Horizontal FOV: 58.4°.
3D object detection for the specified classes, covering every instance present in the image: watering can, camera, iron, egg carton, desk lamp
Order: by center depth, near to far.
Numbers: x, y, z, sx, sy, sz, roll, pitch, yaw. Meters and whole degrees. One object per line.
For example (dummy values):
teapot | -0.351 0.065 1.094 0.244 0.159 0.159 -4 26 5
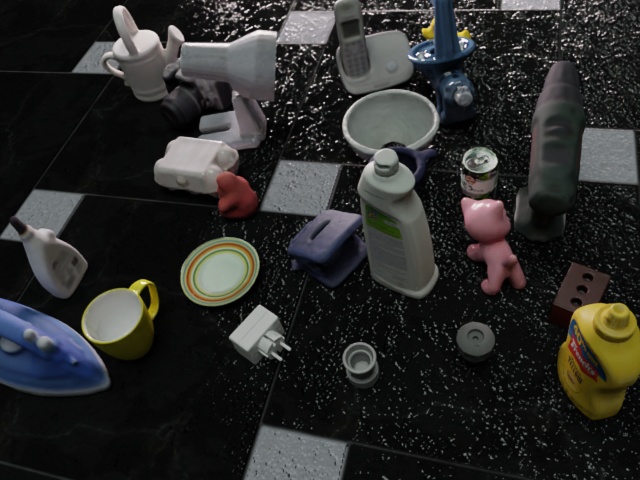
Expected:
iron | -0.431 0.144 0.831 0.257 0.142 0.119 14 57 21
egg carton | -0.225 -0.131 1.043 0.150 0.069 0.107 9 56 18
desk lamp | -0.155 -0.272 1.044 0.203 0.214 0.118 -8 52 6
camera | -0.273 -0.303 1.164 0.142 0.101 0.137 25 62 27
watering can | -0.372 -0.399 1.199 0.173 0.194 0.100 -31 53 -12

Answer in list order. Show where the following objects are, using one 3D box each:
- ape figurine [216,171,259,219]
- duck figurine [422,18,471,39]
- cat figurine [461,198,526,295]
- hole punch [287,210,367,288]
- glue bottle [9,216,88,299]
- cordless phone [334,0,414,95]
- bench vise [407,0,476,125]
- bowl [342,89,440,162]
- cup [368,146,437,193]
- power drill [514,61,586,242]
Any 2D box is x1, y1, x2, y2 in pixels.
ape figurine | -0.148 -0.082 0.975 0.076 0.092 0.078 26 62 28
duck figurine | 0.250 -0.409 1.146 0.104 0.086 0.077 -11 52 4
cat figurine | 0.248 -0.003 0.817 0.067 0.118 0.127 -17 52 -1
hole punch | 0.008 0.003 0.879 0.100 0.091 0.109 30 64 30
glue bottle | -0.435 0.019 0.907 0.037 0.173 0.078 7 55 17
cordless phone | 0.099 -0.378 1.090 0.147 0.185 0.094 -16 52 -1
bench vise | 0.233 -0.330 1.004 0.121 0.220 0.207 -28 53 -9
bowl | 0.125 -0.184 1.008 0.167 0.075 0.167 -6 52 8
cup | 0.136 -0.094 0.924 0.118 0.095 0.091 -26 52 -8
power drill | 0.329 -0.107 0.821 0.075 0.209 0.230 6 55 16
